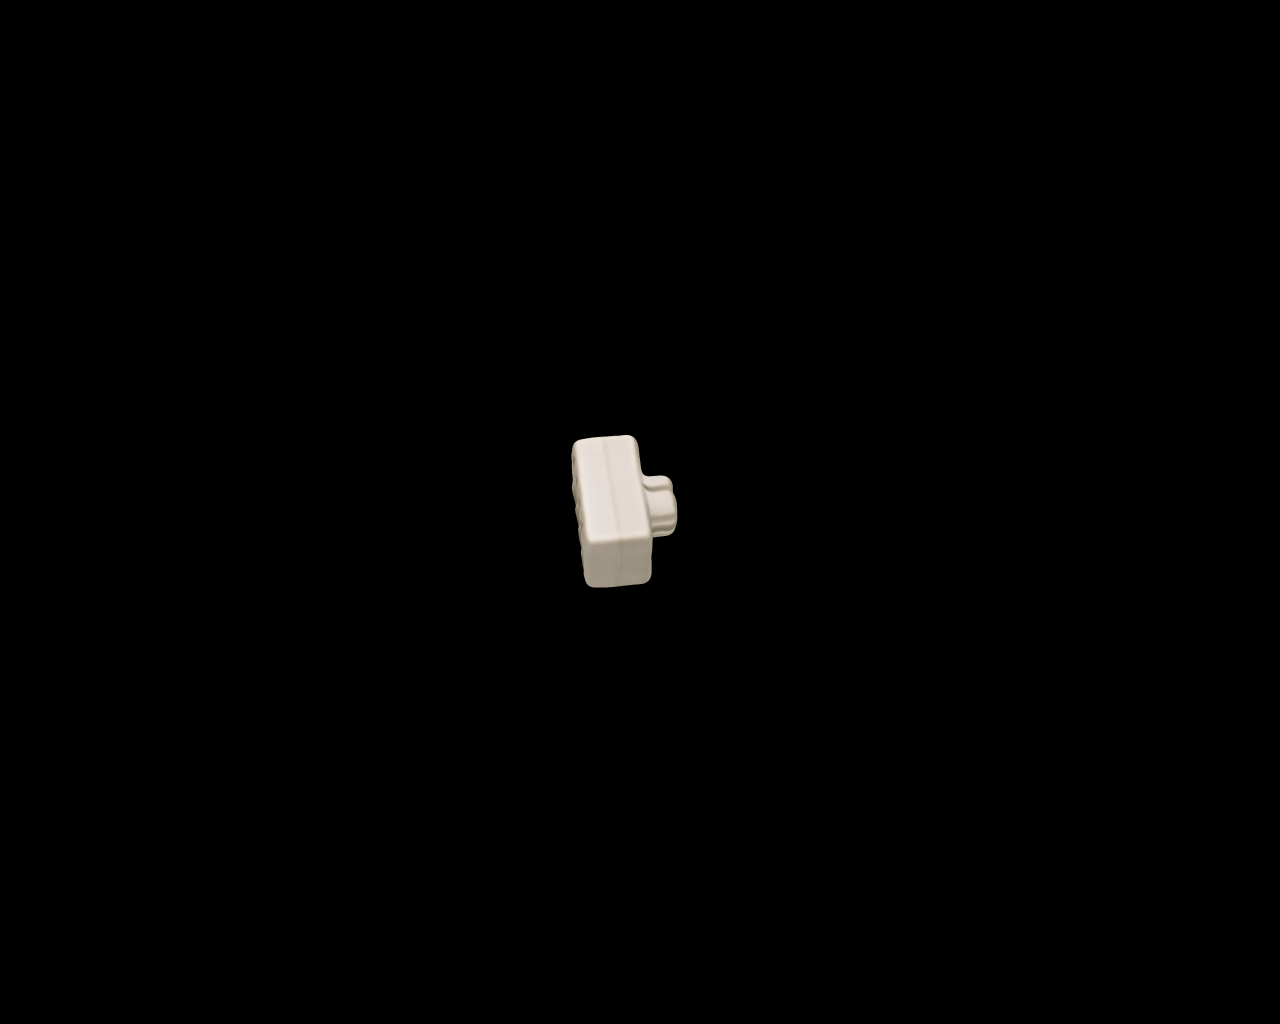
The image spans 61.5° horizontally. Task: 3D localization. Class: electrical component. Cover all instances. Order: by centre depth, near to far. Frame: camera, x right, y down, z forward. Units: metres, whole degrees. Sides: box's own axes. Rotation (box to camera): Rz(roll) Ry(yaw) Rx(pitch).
[{"bbox_3d":[0.001,-0.003,0.650,0.076,0.083,0.047,-5,-39,-4],"label":"electrical component"}]
